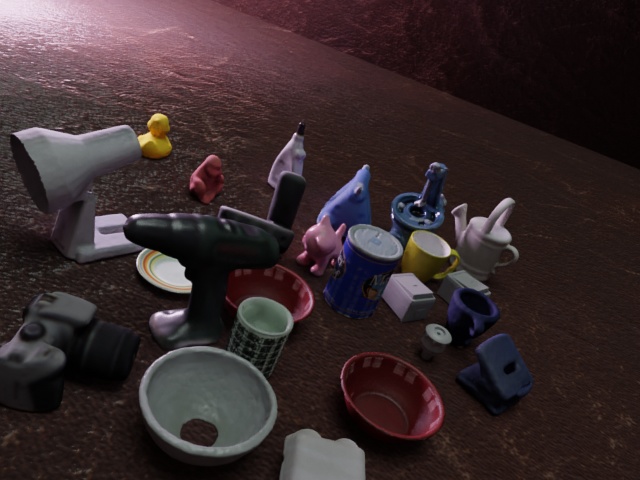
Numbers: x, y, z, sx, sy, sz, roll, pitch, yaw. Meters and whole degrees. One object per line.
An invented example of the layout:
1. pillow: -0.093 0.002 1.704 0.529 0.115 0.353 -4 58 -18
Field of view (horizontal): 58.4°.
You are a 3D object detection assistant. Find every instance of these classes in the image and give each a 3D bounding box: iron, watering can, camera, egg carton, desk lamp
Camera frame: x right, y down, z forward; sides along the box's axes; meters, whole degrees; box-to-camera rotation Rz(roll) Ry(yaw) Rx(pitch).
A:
1. iron: 0.080 -0.102 1.291 0.118 0.141 0.258 22 30 0
2. watering can: 0.369 -0.014 1.285 0.172 0.194 0.101 27 30 9
3. camera: -0.301 0.133 0.706 0.137 0.101 0.143 17 30 -8
4. egg carton: 0.001 0.296 0.671 0.107 0.069 0.150 17 30 -8
5. desk lamp: -0.366 -0.078 0.890 0.204 0.213 0.117 -14 45 -46

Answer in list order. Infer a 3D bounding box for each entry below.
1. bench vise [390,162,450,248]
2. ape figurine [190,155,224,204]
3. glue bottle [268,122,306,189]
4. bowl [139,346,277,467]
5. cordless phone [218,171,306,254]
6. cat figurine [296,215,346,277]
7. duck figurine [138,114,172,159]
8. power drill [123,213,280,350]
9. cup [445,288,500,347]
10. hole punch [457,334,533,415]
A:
1. bench vise: 0.234 -0.092 1.297 0.121 0.220 0.208 26 30 7
2. ape figurine: -0.230 -0.132 1.188 0.078 0.092 0.076 -8 41 -40
3. glue bottle: -0.064 -0.188 1.304 0.078 0.173 0.037 40 34 28
4. bowl: -0.142 0.214 0.703 0.167 0.075 0.167 16 30 -10
5. cordless phone: -0.107 -0.059 1.057 0.147 0.185 0.094 19 30 -5
6. cat figurine: 0.010 0.004 1.098 0.067 0.118 0.128 35 33 23
7. duck figurine: -0.364 -0.237 1.276 0.077 0.086 0.104 17 30 -8
8. power drill: -0.174 0.053 0.808 0.230 0.208 0.075 -4 38 -37
9. cup: 0.269 0.157 1.043 0.091 0.095 0.118 20 30 -4
10. hole punch: 0.306 0.223 0.965 0.109 0.091 0.100 -12 44 -44
